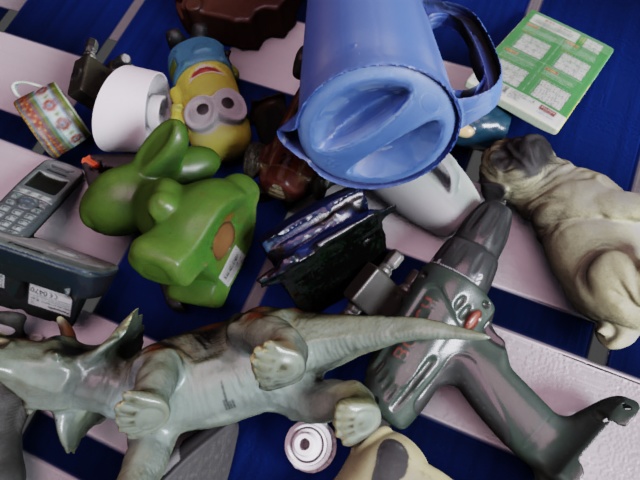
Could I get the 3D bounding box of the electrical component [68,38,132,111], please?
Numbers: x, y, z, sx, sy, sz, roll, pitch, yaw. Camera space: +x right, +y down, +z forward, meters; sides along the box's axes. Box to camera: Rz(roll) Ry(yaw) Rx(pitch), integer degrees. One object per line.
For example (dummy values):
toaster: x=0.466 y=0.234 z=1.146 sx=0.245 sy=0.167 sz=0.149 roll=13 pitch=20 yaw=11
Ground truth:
electrical component: x=-0.255 y=-0.185 z=0.649 sx=0.045 sy=0.078 sz=0.102 roll=-10 pitch=60 yaw=27

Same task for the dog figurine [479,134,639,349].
dog figurine: x=0.231 y=-0.006 z=0.521 sx=0.191 sy=0.121 sz=0.172 roll=19 pitch=67 yaw=27

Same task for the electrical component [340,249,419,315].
electrical component: x=0.058 y=0.057 z=0.525 sx=0.094 sy=0.063 sz=0.021 roll=-50 pitch=29 yaw=-6

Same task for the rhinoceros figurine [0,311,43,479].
rhinoceros figurine: x=-0.318 y=0.162 z=0.512 sx=0.112 sy=0.073 sz=0.190 roll=-10 pitch=68 yaw=3

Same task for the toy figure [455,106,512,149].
toy figure: x=0.128 y=-0.138 z=0.594 sx=0.155 sy=0.064 sz=0.057 roll=13 pitch=94 yaw=6

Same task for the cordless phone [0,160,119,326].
cordless phone: x=-0.276 y=-0.012 z=0.577 sx=0.147 sy=0.088 sz=0.184 roll=19 pitch=40 yaw=-7

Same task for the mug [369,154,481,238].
mug: x=0.112 y=-0.060 z=0.544 sx=0.107 sy=0.109 sz=0.081 roll=42 pitch=67 yaw=5

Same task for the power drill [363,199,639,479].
power drill: x=0.164 y=0.100 z=0.477 sx=0.207 sy=0.086 sz=0.232 roll=40 pitch=85 yaw=13

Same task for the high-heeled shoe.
high-heeled shoe: x=-0.190 y=0.245 z=0.485 sx=0.145 sy=0.086 sz=0.249 roll=11 pitch=47 yaw=42

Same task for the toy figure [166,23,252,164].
toy figure: x=-0.128 y=-0.170 z=0.622 sx=0.082 sy=0.089 sz=0.180 roll=-29 pitch=59 yaw=9

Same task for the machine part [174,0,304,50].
machine part: x=-0.103 y=-0.331 z=0.695 sx=0.179 sy=0.056 sz=0.179 roll=-2 pitch=68 yaw=4

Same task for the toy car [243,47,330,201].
toy car: x=-0.008 y=-0.132 z=0.571 sx=0.089 sy=0.053 sz=0.202 roll=19 pitch=70 yaw=11

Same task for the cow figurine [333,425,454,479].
cow figurine: x=0.014 y=0.242 z=0.442 sx=0.127 sy=0.085 sz=0.195 roll=38 pitch=79 yaw=12

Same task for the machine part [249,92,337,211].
machine part: x=-0.036 y=-0.105 z=0.610 sx=0.084 sy=0.039 sz=0.139 roll=-30 pitch=70 yaw=2

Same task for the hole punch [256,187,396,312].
hole punch: x=-0.001 y=-0.002 z=0.527 sx=0.142 sy=0.115 sz=0.092 roll=-28 pitch=61 yaw=-6

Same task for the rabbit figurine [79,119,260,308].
rabbit figurine: x=-0.156 y=-0.035 z=0.517 sx=0.170 sy=0.121 sz=0.159 roll=19 pitch=79 yaw=19

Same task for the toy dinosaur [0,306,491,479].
toy dinosaur: x=-0.079 y=0.111 z=0.471 sx=0.405 sy=0.192 sz=0.131 roll=-9 pitch=109 yaw=-11
